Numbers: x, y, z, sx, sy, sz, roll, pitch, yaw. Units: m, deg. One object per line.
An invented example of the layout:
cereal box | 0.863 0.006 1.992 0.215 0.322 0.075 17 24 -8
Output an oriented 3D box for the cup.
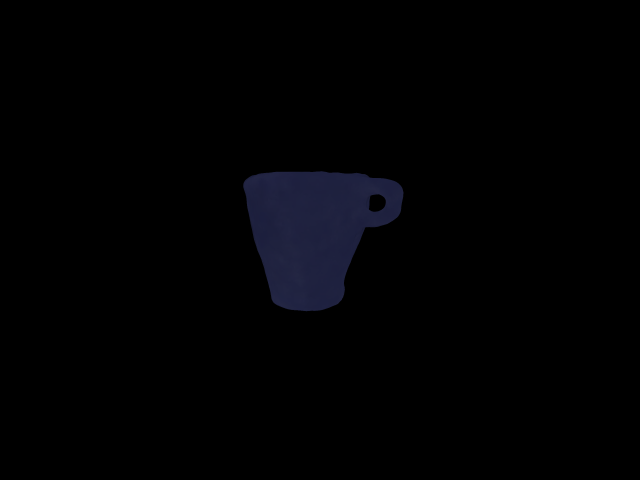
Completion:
cup | 0.004 0.001 0.400 0.117 0.095 0.092 2 4 31
